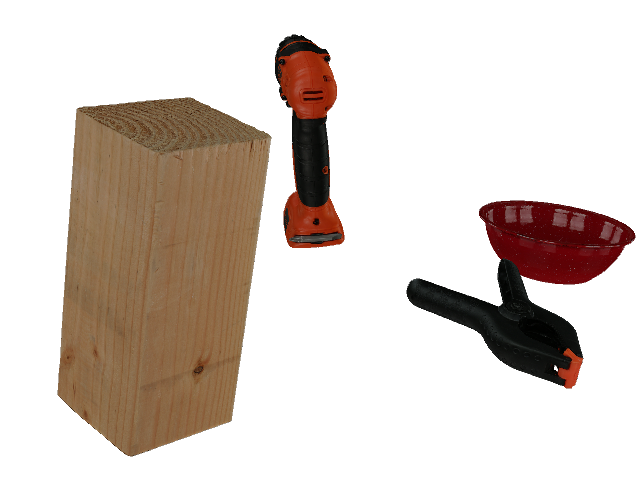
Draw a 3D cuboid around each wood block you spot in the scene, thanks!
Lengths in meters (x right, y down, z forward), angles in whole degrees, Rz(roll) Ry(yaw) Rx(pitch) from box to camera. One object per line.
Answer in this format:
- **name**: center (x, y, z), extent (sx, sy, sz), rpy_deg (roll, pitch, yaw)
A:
- **wood block**: center (-0.105, 0.021, 0.693), extent (0.090, 0.206, 0.090), rpy_deg (-13, 31, -43)

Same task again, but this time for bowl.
- **bowl**: center (0.243, 0.005, 1.118), extent (0.162, 0.055, 0.162), rpy_deg (6, 17, -2)

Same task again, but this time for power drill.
- **power drill**: center (-0.015, -0.100, 1.043), extent (0.057, 0.188, 0.184), rpy_deg (-5, 23, -3)

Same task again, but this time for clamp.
- **clamp**: center (0.172, 0.067, 0.937), extent (0.120, 0.039, 0.172), rpy_deg (-23, 43, -32)
